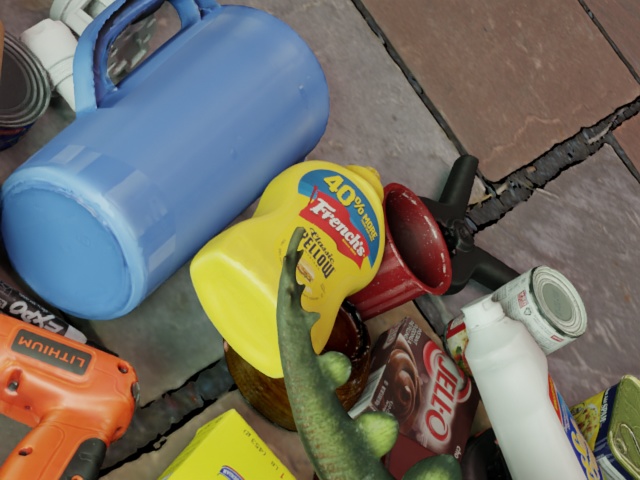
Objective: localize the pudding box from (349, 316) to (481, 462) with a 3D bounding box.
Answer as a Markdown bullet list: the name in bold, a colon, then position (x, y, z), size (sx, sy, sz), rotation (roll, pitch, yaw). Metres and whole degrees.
- **pudding box**: position (0.072, 0.126, 0.810), size (0.090, 0.039, 0.113), rotation (44, 38, -10)

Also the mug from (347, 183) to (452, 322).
- **mug**: position (0.045, 0.008, 0.833), size (0.093, 0.082, 0.117), rotation (50, 31, -21)

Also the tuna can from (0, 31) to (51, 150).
- **tuna can**: position (-0.222, -0.101, 0.696), size (0.086, 0.034, 0.086), rotation (27, 44, -29)

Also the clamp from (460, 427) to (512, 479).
- **clamp**: position (0.129, 0.218, 0.796), size (0.120, 0.039, 0.171), rotation (53, 33, -21)

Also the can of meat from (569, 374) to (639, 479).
- **can of meat**: position (0.237, 0.174, 0.903), size (0.057, 0.084, 0.102), rotation (45, 38, -9)

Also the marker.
- **marker**: position (-0.171, 0.048, 0.641), size (0.121, 0.020, 0.020), rotation (36, 40, -19)

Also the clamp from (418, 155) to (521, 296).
- **clamp**: position (0.124, 0.009, 0.960), size (0.209, 0.036, 0.164), rotation (-20, 77, -52)

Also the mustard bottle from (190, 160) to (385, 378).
- **mustard bottle**: position (-0.004, 0.001, 0.716), size (0.096, 0.058, 0.191), rotation (53, 40, -10)

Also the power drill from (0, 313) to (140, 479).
- **power drill**: position (-0.179, 0.121, 0.527), size (0.184, 0.057, 0.187), rotation (23, 41, -7)

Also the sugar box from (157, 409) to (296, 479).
- **sugar box**: position (-0.074, 0.185, 0.608), size (0.093, 0.048, 0.176), rotation (48, 36, -3)

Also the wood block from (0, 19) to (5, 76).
- **wood block**: position (-0.231, -0.058, 0.570), size (0.090, 0.091, 0.206), rotation (-5, 59, 1)

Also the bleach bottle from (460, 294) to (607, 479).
- **bleach bottle**: position (0.172, 0.161, 0.813), size (0.251, 0.068, 0.102), rotation (64, 21, 0)

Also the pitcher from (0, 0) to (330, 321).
- **pitcher**: position (-0.106, -0.064, 0.710), size (0.149, 0.145, 0.242), rotation (29, 40, 9)

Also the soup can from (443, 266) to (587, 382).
- **soup can**: position (0.163, 0.073, 0.893), size (0.068, 0.102, 0.068), rotation (26, 44, -29)

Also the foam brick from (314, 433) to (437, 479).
- **foam brick**: position (0.038, 0.170, 0.709), size (0.051, 0.078, 0.053), rotation (33, 43, -24)
